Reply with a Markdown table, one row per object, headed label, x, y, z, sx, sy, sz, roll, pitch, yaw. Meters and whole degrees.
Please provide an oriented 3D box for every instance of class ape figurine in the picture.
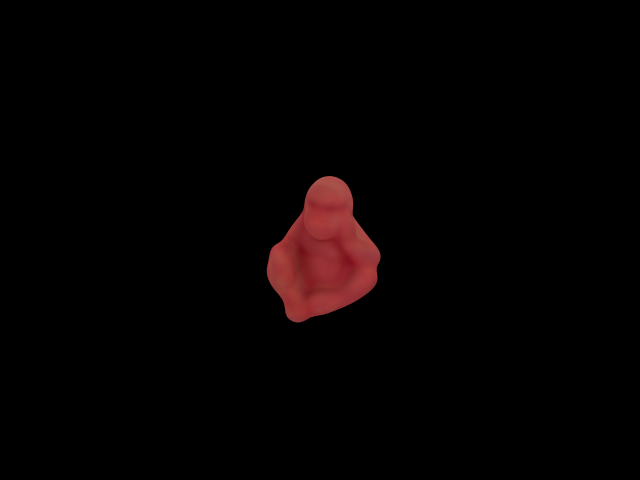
| label | x | y | z | sx | sy | sz | roll | pitch | yaw |
| --- | --- | --- | --- | --- | --- | --- | --- | --- | --- |
| ape figurine | 0.004 | 0.001 | 0.400 | 0.077 | 0.092 | 0.076 | 4 | 20 | 11 |
